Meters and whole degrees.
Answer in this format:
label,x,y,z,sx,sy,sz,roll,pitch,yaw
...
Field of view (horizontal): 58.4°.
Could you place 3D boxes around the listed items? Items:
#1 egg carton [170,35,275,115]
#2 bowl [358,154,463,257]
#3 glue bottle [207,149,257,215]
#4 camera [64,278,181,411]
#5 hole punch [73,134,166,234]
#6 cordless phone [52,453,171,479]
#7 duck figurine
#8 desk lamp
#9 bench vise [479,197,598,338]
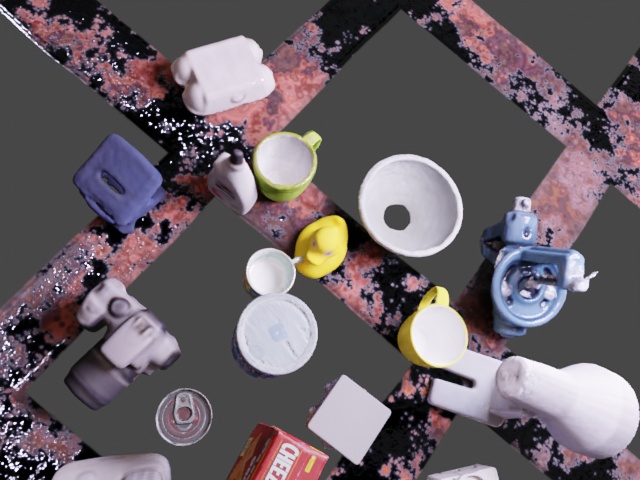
label,x,y,z,sx,sy,sz,roll,pitch,yaw
egg carton,-0.152,-0.258,0.907,0.150,0.069,0.107,-24,81,-17
bowl,0.134,-0.046,0.905,0.167,0.074,0.167,3,74,-11
glue bottle,-0.123,-0.091,0.812,0.078,0.173,0.037,35,71,0
camera,-0.276,0.142,0.753,0.143,0.100,0.137,44,71,2
hole punch,-0.286,-0.078,0.817,0.108,0.091,0.101,42,71,2
cordless phone,-0.251,0.307,0.667,0.148,0.185,0.094,-5,75,-13
duck figurine,0.008,0.003,0.859,0.077,0.086,0.105,35,71,0
desk lamp,0.286,0.215,0.791,0.203,0.213,0.118,19,72,-6
bench vise,0.305,0.030,0.843,0.122,0.219,0.207,-13,77,-15
